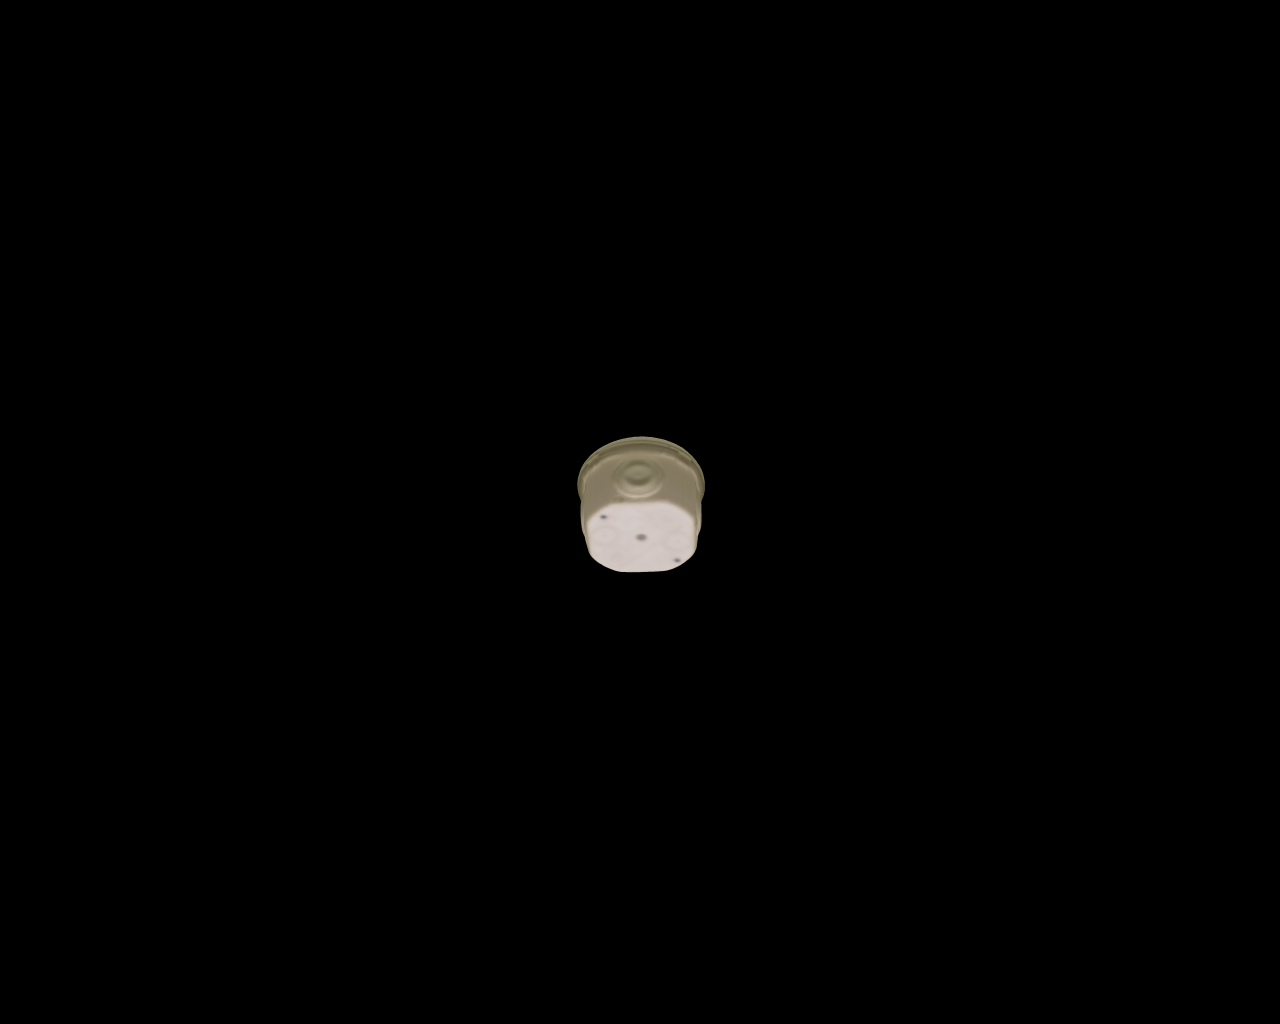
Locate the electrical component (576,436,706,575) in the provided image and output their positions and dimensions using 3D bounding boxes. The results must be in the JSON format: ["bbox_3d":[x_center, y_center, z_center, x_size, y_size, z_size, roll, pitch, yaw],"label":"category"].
[{"bbox_3d":[0.001,-0.003,0.650,0.080,0.051,0.080,0,-43,0],"label":"electrical component"}]
